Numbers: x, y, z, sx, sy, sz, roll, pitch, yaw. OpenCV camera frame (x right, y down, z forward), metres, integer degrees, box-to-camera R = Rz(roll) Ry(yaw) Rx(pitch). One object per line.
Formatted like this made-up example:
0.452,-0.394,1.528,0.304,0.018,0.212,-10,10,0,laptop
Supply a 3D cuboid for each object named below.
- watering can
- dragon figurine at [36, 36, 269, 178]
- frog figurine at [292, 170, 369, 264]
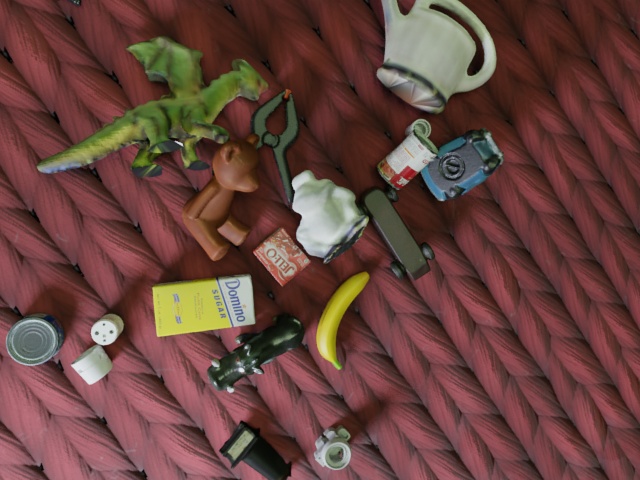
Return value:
0.183,-0.389,0.999,0.346,0.104,0.225,30,85,-12,watering can
-0.291,-0.249,0.925,0.411,0.120,0.246,-7,74,-13,dragon figurine
0.003,-0.049,0.969,0.161,0.123,0.136,47,108,15,frog figurine
